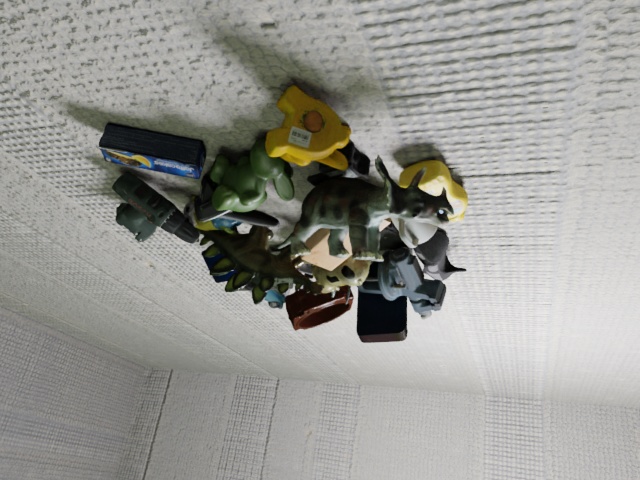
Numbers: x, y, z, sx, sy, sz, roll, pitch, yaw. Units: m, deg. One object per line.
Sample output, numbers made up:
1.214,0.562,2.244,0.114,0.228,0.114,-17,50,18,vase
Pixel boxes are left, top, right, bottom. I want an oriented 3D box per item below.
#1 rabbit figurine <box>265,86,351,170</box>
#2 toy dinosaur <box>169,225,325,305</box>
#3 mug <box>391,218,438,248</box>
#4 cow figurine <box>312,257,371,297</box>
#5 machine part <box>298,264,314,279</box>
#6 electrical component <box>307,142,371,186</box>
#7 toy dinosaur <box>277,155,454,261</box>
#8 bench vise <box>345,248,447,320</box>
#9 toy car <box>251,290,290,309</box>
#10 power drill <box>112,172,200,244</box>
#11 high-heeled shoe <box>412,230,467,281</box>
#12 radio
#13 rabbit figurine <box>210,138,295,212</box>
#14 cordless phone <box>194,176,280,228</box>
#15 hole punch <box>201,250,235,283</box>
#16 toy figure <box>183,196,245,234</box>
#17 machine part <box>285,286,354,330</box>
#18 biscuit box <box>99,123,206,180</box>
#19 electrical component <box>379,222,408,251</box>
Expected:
-0.022,-0.185,0.960,0.162,0.122,0.173,7,170,-18,rabbit figurine
-0.183,0.035,1.342,0.472,0.198,0.104,28,155,31,toy dinosaur
0.191,-0.043,1.166,0.081,0.109,0.107,-11,135,46,mug
0.046,0.080,1.336,0.085,0.127,0.195,11,172,-32,cow figurine
-0.033,0.069,1.476,0.039,0.084,0.138,41,-167,31,machine part
0.033,-0.142,1.068,0.119,0.048,0.074,-13,147,39,electrical component
0.044,-0.058,1.033,0.405,0.192,0.131,4,176,43,toy dinosaur
0.183,0.110,1.331,0.241,0.129,0.223,-4,142,35,bench vise
-0.144,0.131,1.663,0.103,0.109,0.161,-33,126,20,toy car
-0.414,-0.053,1.312,0.232,0.086,0.207,44,155,-16,power drill
0.259,0.031,1.343,0.248,0.086,0.145,36,161,-30,high-heeled shoe
0.169,0.156,1.443,0.131,0.229,0.073,-3,154,13,radio
-0.123,-0.127,1.084,0.159,0.121,0.170,21,138,-30,rabbit figurine
-0.185,-0.073,1.205,0.184,0.088,0.147,15,-171,-19,cordless phone
-0.251,0.052,1.479,0.116,0.092,0.142,-6,116,32,hole punch
-0.251,-0.057,1.310,0.180,0.082,0.089,-3,150,20,toy figure
-0.001,0.197,1.653,0.201,0.087,0.200,-17,157,-10,machine part
-0.339,-0.180,1.101,0.203,0.063,0.059,11,156,-2,biscuit box
0.147,-0.019,1.280,0.115,0.058,0.134,-5,151,32,electrical component
